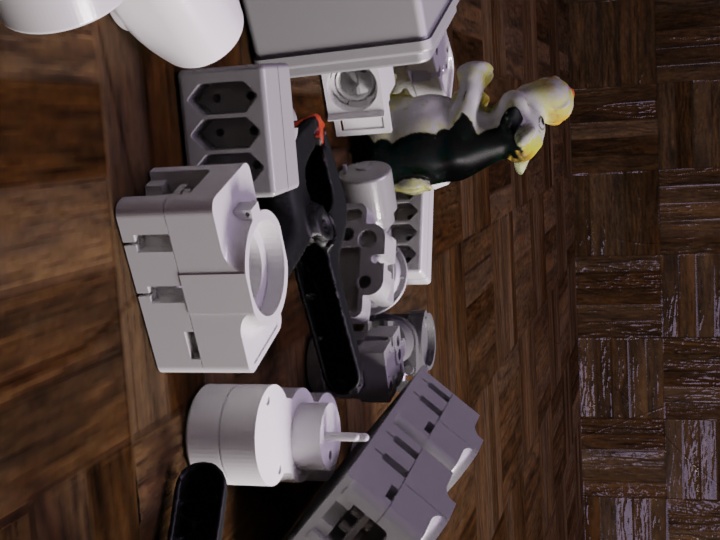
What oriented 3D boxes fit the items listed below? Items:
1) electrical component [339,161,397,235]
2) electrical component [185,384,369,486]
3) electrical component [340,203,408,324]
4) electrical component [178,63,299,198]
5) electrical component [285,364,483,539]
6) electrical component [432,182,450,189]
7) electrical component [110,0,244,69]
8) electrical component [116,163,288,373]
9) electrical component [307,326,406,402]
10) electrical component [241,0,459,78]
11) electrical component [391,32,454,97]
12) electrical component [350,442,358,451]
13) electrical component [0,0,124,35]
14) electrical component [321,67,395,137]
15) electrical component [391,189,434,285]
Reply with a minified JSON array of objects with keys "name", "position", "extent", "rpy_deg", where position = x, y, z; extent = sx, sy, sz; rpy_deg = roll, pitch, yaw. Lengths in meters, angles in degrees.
[{"name":"electrical component","position":[0.008,-0.045,0.798],"extent":[0.040,0.040,0.078],"rpy_deg":[-64,149,-57]},{"name":"electrical component","position":[-0.033,0.091,0.591],"extent":[0.138,0.074,0.052],"rpy_deg":[29,61,-71]},{"name":"electrical component","position":[0.000,0.000,0.740],"extent":[0.057,0.058,0.078],"rpy_deg":[36,55,-67]},{"name":"electrical component","position":[-0.057,-0.075,0.570],"extent":[0.077,0.047,0.065],"rpy_deg":[-36,123,-70]},{"name":"electrical component","position":[0.011,0.143,0.664],"extent":[0.105,0.060,0.186],"rpy_deg":[-52,176,20]},{"name":"electrical component","position":[0.046,-0.091,0.904],"extent":[0.066,0.055,0.048],"rpy_deg":[72,23,-44]},{"name":"electrical component","position":[-0.084,-0.146,0.487],"extent":[0.077,0.044,0.079],"rpy_deg":[57,35,-60]},{"name":"electrical component","position":[-0.069,0.000,0.506],"extent":[0.050,0.056,0.089],"rpy_deg":[-63,147,-58]},{"name":"electrical component","position":[-0.003,0.063,0.725],"extent":[0.066,0.055,0.048],"rpy_deg":[-53,139,-64]},{"name":"electrical component","position":[-0.003,-0.164,0.653],"extent":[0.108,0.109,0.056],"rpy_deg":[-65,147,-57]},{"name":"electrical component","position":[0.038,-0.177,0.876],"extent":[0.095,0.059,0.053],"rpy_deg":[63,30,-55]},{"name":"electrical component","position":[0.022,0.163,0.811],"extent":[0.080,0.051,0.080],"rpy_deg":[-1,90,-74]},{"name":"electrical component","position":[-0.111,-0.116,0.379],"extent":[0.055,0.055,0.047],"rpy_deg":[-75,161,-44]},{"name":"electrical component","position":[0.000,-0.141,0.777],"extent":[0.063,0.042,0.081],"rpy_deg":[-69,153,-60]},{"name":"electrical component","position":[0.037,-0.027,0.883],"extent":[0.075,0.047,0.083],"rpy_deg":[46,45,-68]}]
